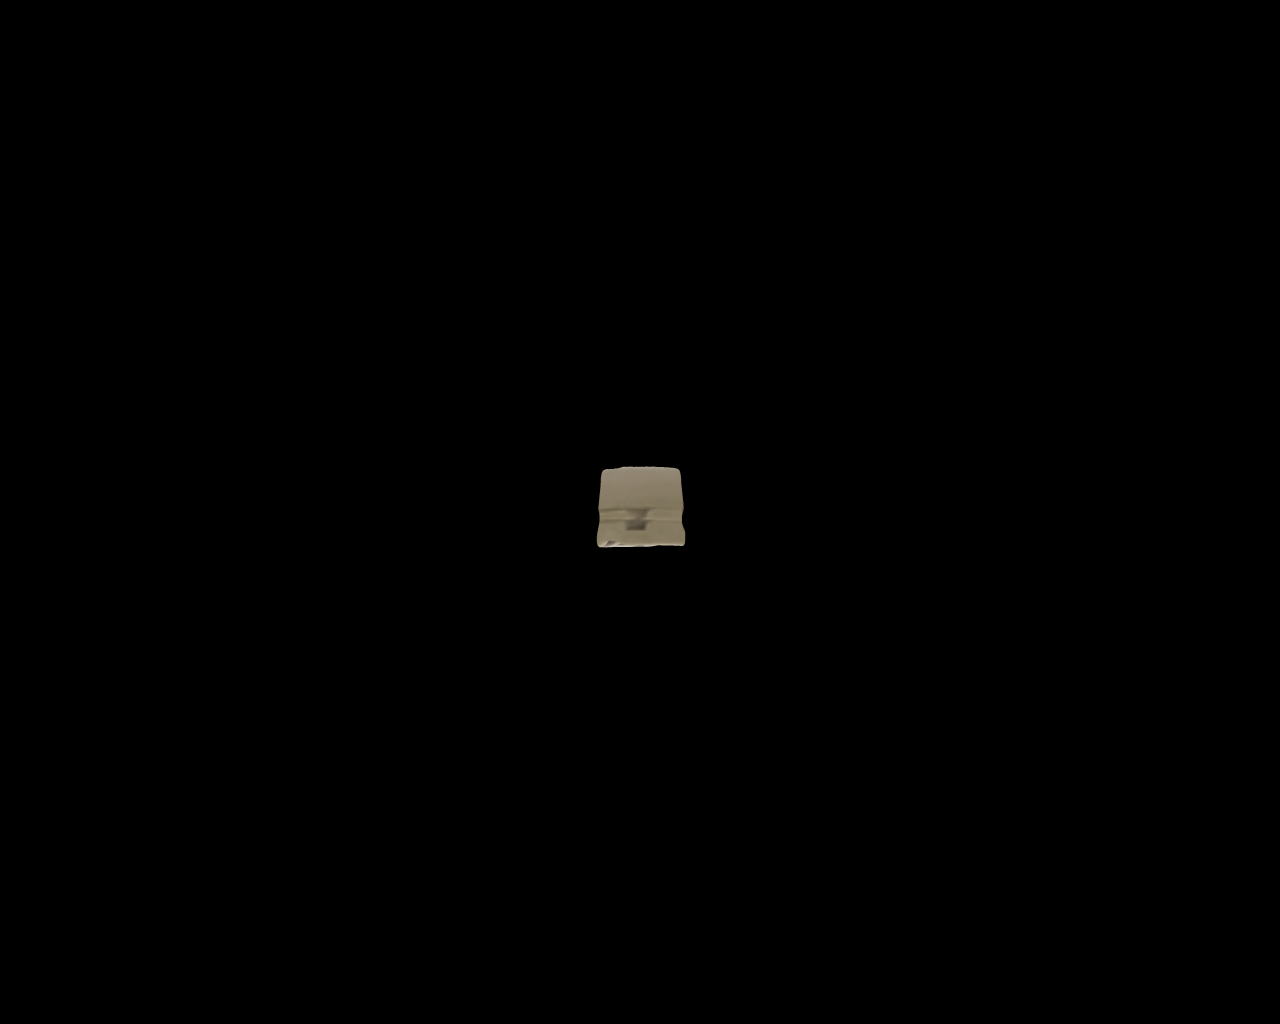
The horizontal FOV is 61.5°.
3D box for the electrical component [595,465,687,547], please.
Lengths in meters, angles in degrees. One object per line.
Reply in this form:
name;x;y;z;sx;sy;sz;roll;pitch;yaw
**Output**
electrical component;0.001;-0.003;0.650;0.055;0.047;0.055;0;-3;0
